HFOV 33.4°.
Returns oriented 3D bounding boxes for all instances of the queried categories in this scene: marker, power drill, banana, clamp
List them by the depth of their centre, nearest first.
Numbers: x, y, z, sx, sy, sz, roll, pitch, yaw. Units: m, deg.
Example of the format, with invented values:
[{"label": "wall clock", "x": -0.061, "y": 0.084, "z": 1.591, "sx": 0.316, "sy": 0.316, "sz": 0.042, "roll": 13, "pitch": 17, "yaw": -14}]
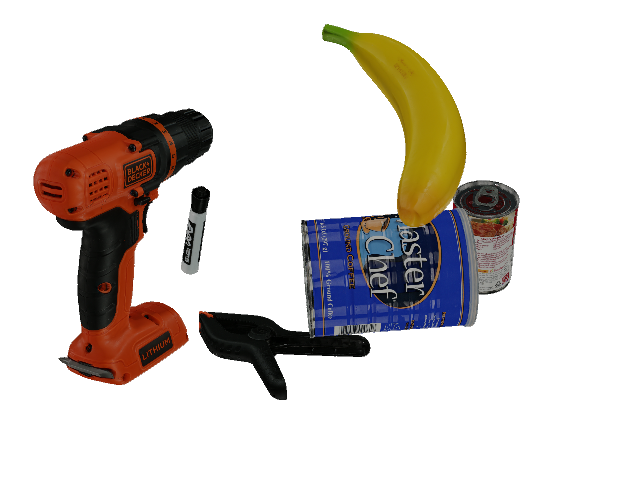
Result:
[{"label": "banana", "x": 0.056, "y": -0.077, "z": 0.681, "sx": 0.069, "sy": 0.037, "sz": 0.198, "roll": -9, "pitch": 44, "yaw": -11}, {"label": "power drill", "x": -0.140, "y": 0.000, "z": 0.812, "sx": 0.057, "sy": 0.188, "sz": 0.184, "roll": 11, "pitch": 23, "yaw": 27}, {"label": "marker", "x": -0.130, "y": -0.011, "z": 1.108, "sx": 0.020, "sy": 0.020, "sz": 0.121, "roll": 0, "pitch": -42, "yaw": -15}, {"label": "clamp", "x": -0.070, "y": 0.125, "z": 1.245, "sx": 0.210, "sy": 0.036, "sz": 0.164, "roll": 13, "pitch": 21, "yaw": 29}]

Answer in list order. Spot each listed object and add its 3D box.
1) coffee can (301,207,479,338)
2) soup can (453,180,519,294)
[{"label": "coffee can", "x": 0.057, "y": 0.028, "z": 0.917, "sx": 0.140, "sy": 0.103, "sz": 0.103, "roll": -4, "pitch": 0, "yaw": -2}, {"label": "soup can", "x": 0.171, "y": -0.003, "z": 1.122, "sx": 0.068, "sy": 0.102, "sz": 0.068, "roll": -1, "pitch": 36, "yaw": 1}]
